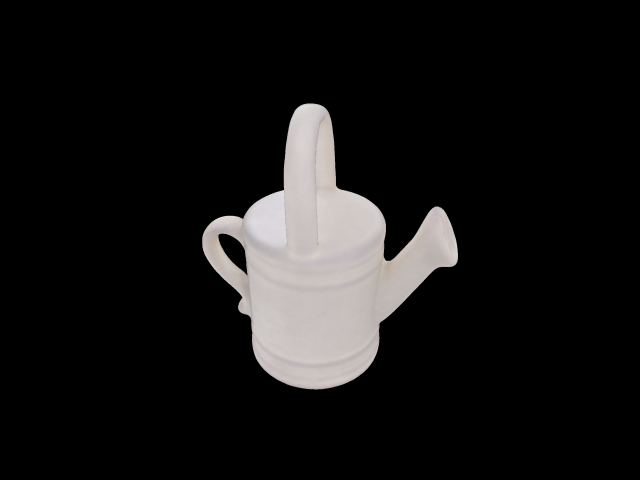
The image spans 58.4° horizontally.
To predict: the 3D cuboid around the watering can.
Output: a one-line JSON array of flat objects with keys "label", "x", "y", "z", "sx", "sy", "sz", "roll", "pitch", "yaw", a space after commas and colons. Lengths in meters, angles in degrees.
[{"label": "watering can", "x": 0.004, "y": 0.000, "z": 0.402, "sx": 0.173, "sy": 0.194, "sz": 0.100, "roll": -6, "pitch": 34, "yaw": -9}]
